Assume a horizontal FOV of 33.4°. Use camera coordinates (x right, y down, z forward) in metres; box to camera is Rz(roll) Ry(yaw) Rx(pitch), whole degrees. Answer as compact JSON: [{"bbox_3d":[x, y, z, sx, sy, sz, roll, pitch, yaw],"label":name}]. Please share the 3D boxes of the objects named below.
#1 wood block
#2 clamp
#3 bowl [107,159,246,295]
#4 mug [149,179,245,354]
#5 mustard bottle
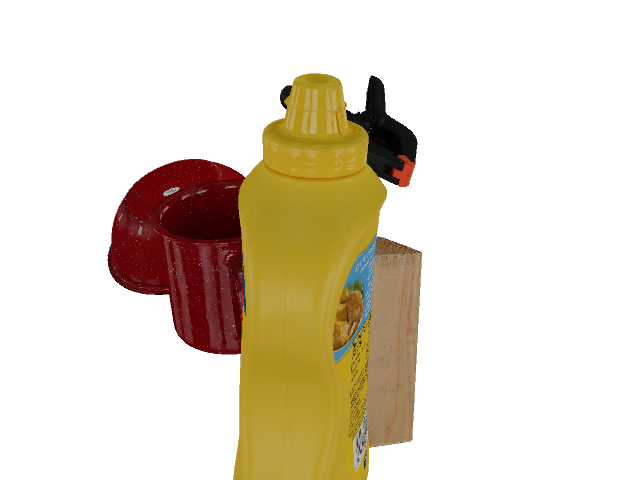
[{"bbox_3d":[0.044,0.106,1.135,0.090,0.206,0.091,-4,13,-27],"label":"wood block"},{"bbox_3d":[0.034,-0.114,1.071,0.120,0.039,0.171,-10,40,-17],"label":"clamp"},{"bbox_3d":[-0.123,-0.024,0.951,0.162,0.055,0.162,-13,37,9],"label":"bowl"},{"bbox_3d":[-0.051,0.022,0.649,0.093,0.081,0.117,-11,27,-13],"label":"mug"},{"bbox_3d":[-0.005,0.026,0.441,0.058,0.192,0.096,8,25,11],"label":"mustard bottle"}]
